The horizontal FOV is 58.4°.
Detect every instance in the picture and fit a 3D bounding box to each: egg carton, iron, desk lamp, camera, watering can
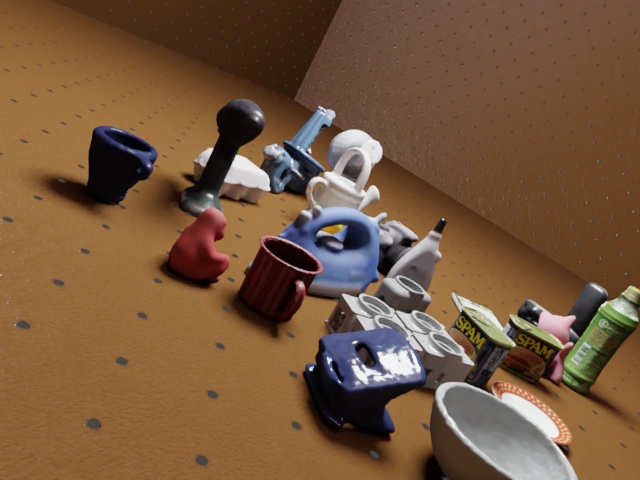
[{"bbox_3d":[-0.174,-0.126,1.132,0.107,0.069,0.151,39,19,32],"label":"egg carton"},{"bbox_3d":[0.008,0.003,0.907,0.259,0.141,0.118,9,25,-50],"label":"iron"},{"bbox_3d":[0.070,-0.152,1.360,0.118,0.213,0.203,24,16,-16],"label":"desk lamp"},{"bbox_3d":[0.155,0.028,1.153,0.136,0.101,0.144,40,19,35],"label":"camera"},{"bbox_3d":[0.050,-0.104,1.214,0.100,0.194,0.173,36,18,26],"label":"watering can"}]

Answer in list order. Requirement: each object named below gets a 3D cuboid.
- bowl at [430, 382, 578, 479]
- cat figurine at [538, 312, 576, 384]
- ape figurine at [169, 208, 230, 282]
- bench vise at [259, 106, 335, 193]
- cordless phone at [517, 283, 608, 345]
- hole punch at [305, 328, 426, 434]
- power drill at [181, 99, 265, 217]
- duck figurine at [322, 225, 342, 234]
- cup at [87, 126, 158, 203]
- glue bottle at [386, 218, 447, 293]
[{"bbox_3d":[0.179,0.232,0.607,0.167,0.074,0.167,26,16,-8],"label":"bowl"},{"bbox_3d":[0.453,0.195,1.107,0.067,0.117,0.128,28,16,-3],"label":"cat figurine"},{"bbox_3d":[-0.149,0.002,0.737,0.076,0.092,0.077,13,22,-44],"label":"ape figurine"},{"bbox_3d":[-0.041,-0.209,1.339,0.121,0.219,0.208,31,16,8],"label":"bench vise"},{"bbox_3d":[0.503,0.154,1.197,0.094,0.185,0.147,12,22,-44],"label":"cordless phone"},{"bbox_3d":[0.048,0.145,0.627,0.101,0.091,0.108,21,18,-26],"label":"hole punch"},{"bbox_3d":[-0.156,-0.140,0.951,0.076,0.208,0.229,22,17,-22],"label":"power drill"},{"bbox_3d":[0.010,-0.019,1.080,0.077,0.086,0.105,31,16,11],"label":"duck figurine"},{"bbox_3d":[-0.281,-0.095,0.807,0.117,0.095,0.092,39,19,32],"label":"cup"},{"bbox_3d":[0.184,0.036,1.044,0.078,0.173,0.037,25,16,-12],"label":"glue bottle"}]
